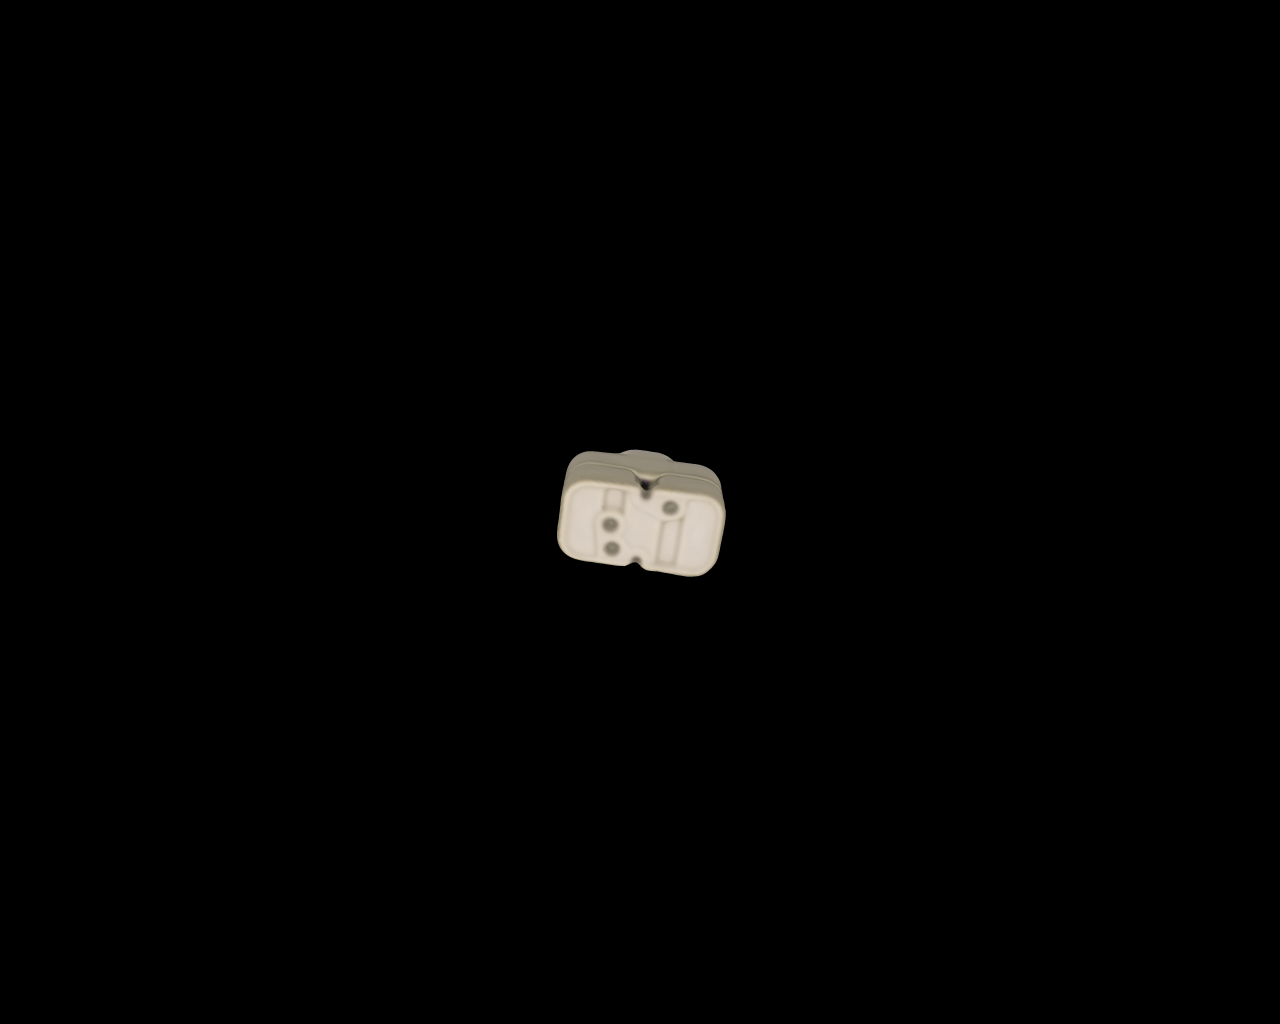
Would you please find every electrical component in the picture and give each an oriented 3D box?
[{"bbox_3d":[0.001,-0.003,0.650,0.095,0.053,0.059,8,24,-3],"label":"electrical component"}]
